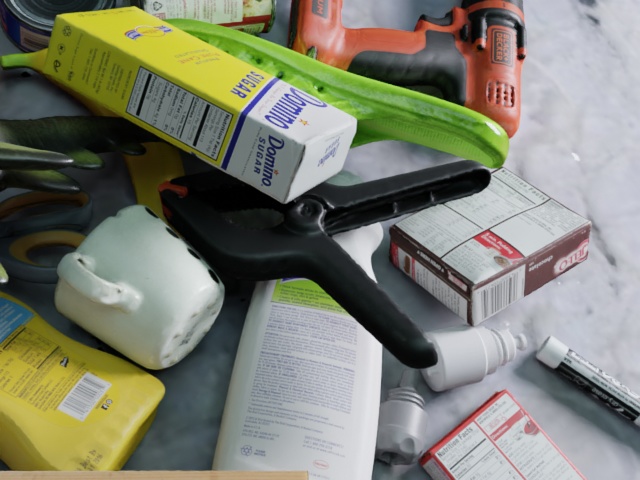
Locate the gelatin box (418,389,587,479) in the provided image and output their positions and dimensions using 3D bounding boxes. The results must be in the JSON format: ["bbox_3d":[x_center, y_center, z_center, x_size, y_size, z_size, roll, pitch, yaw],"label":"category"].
[{"bbox_3d":[0.119,0.152,0.687,0.073,0.030,0.089,-34,75,-25],"label":"gelatin box"}]

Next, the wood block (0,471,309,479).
[{"bbox_3d":[-0.108,0.178,0.549,0.206,0.090,0.091,1,18,-3],"label":"wood block"}]

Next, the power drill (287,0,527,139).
[{"bbox_3d":[0.071,-0.172,0.835,0.187,0.057,0.184,9,60,-8],"label":"power drill"}]

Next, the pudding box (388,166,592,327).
[{"bbox_3d":[0.118,0.001,0.746,0.113,0.039,0.090,-26,43,-26],"label":"pudding box"}]

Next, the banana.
[{"bbox_3d":[-0.141,-0.072,0.747,0.069,0.037,0.198,-39,74,-8],"label":"banana"}]

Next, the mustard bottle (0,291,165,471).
[{"bbox_3d":[-0.195,0.077,0.634,0.191,0.058,0.096,30,42,4],"label":"mustard bottle"}]

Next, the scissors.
[{"bbox_3d":[-0.227,0.013,0.664,0.201,0.016,0.096,-22,46,-31],"label":"scissors"}]

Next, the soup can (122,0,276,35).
[{"bbox_3d":[-0.091,-0.182,0.797,0.102,0.069,0.068,-11,65,-18],"label":"soup can"}]

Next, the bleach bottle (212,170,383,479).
[{"bbox_3d":[0.002,0.064,0.688,0.102,0.068,0.250,13,58,0],"label":"bleach bottle"}]

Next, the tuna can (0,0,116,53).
[{"bbox_3d":[-0.194,-0.176,0.789,0.086,0.034,0.086,6,61,-10],"label":"tuna can"}]

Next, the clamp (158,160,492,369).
[{"bbox_3d":[-0.004,0.001,0.665,0.210,0.036,0.164,7,47,9],"label":"clamp"}]

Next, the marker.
[{"bbox_3d":[0.205,0.108,0.737,0.121,0.020,0.020,34,60,6],"label":"marker"}]

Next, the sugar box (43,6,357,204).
[{"bbox_3d":[-0.071,-0.088,0.656,0.176,0.048,0.093,26,24,14],"label":"sugar box"}]
